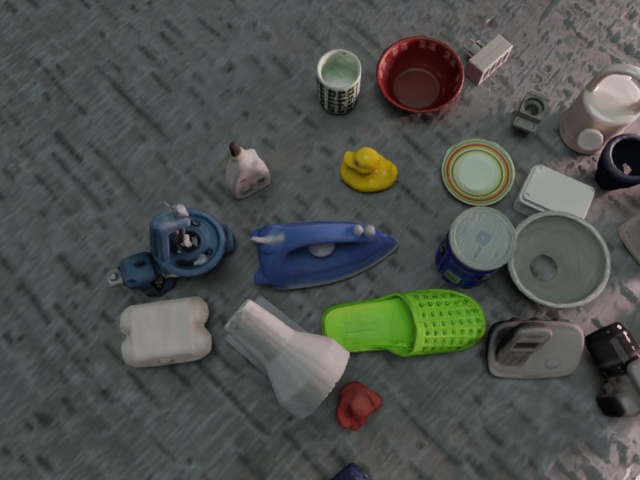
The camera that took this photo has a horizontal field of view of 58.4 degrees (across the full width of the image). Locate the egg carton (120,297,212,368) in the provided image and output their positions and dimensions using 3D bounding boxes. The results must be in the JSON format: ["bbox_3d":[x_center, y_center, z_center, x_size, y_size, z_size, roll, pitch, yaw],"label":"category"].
[{"bbox_3d":[-0.255,0.154,0.949,0.150,0.069,0.107,-9,73,-1],"label":"egg carton"}]

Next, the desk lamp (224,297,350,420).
[{"bbox_3d":[-0.060,0.167,0.863,0.203,0.213,0.118,36,78,12],"label":"desk lamp"}]

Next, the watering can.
[{"bbox_3d":[0.489,-0.223,0.972,0.101,0.194,0.173,10,74,5],"label":"watering can"}]

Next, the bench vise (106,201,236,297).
[{"bbox_3d":[-0.241,0.022,0.909,0.207,0.220,0.121,-44,76,-10],"label":"bench vise"}]

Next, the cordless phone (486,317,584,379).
[{"bbox_3d":[0.337,0.158,0.868,0.147,0.185,0.094,-3,73,1],"label":"cordless phone"}]

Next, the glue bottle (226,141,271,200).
[{"bbox_3d":[-0.130,-0.125,0.974,0.078,0.173,0.037,-27,74,-6],"label":"glue bottle"}]

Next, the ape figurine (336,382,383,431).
[{"bbox_3d":[0.061,0.258,0.895,0.078,0.092,0.076,-11,73,-1],"label":"ape figurine"}]

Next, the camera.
[{"bbox_3d":[0.495,0.193,0.896,0.143,0.101,0.136,-23,74,-5],"label":"camera"}]

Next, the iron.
[{"bbox_3d":[0.009,0.003,0.947,0.258,0.141,0.118,-9,73,-1],"label":"iron"}]

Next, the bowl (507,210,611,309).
[{"bbox_3d":[0.388,0.039,0.959,0.167,0.075,0.167,0,73,2],"label":"bowl"}]

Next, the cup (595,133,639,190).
[{"bbox_3d":[0.532,-0.121,0.992,0.117,0.095,0.092,21,75,8],"label":"cup"}]

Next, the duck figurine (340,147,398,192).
[{"bbox_3d":[0.087,-0.132,1.014,0.104,0.086,0.077,11,74,5],"label":"duck figurine"}]

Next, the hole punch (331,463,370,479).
[{"bbox_3d":[0.047,0.405,0.853,0.101,0.091,0.108,-40,76,-9],"label":"hole punch"}]
